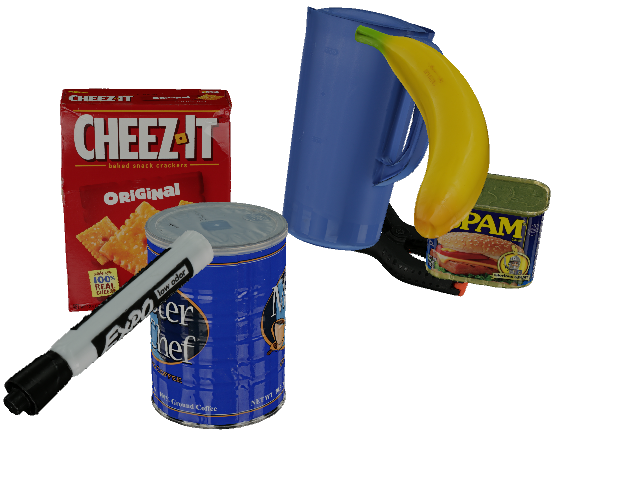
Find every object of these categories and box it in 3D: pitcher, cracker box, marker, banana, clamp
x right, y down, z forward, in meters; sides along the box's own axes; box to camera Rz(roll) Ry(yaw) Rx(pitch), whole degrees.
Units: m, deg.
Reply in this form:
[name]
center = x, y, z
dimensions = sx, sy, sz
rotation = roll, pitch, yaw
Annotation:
[pitcher]
center = 0.038, -0.114, 1.110
dimensions = 0.145, 0.243, 0.149
rotation = 10, 16, -2
[cracker box]
center = -0.172, -0.039, 1.061
dimensions = 0.164, 0.214, 0.072
rotation = -1, 21, -10
[marker]
center = -0.092, 0.035, 0.473
dimensions = 0.020, 0.020, 0.121
rotation = 0, 33, 43
[banana]
center = 0.072, -0.071, 0.677
dimensions = 0.069, 0.037, 0.198
rotation = -6, 45, -8
[clamp]
center = 0.079, 0.004, 1.266
dimensions = 0.210, 0.036, 0.164
rotation = 36, 41, 25

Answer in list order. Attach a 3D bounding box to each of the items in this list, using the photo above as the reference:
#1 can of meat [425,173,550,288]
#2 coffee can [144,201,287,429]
[can of meat]
center = 0.144, -0.009, 0.935
dimensions = 0.102, 0.084, 0.057
rotation = 9, 34, 11
[coffee can]
center = -0.076, 0.053, 0.789
dimensions = 0.103, 0.140, 0.103
rotation = 1, 19, -1
